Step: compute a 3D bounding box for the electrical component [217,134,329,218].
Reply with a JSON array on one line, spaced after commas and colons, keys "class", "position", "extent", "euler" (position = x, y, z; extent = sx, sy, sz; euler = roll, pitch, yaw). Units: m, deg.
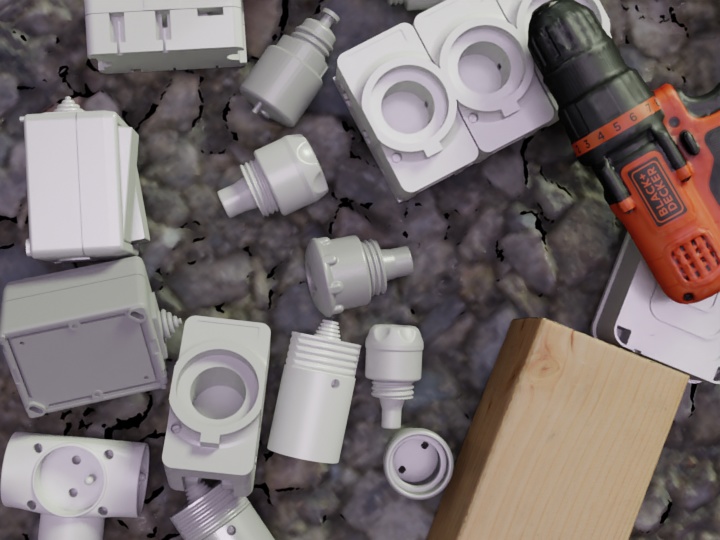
[{"class": "electrical component", "position": [-0.054, -0.052, 0.642], "extent": [0.062, 0.043, 0.043], "euler": [-25, 89, -3]}]

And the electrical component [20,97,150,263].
[{"class": "electrical component", "position": [-0.158, -0.054, 0.627], "extent": [0.061, 0.062, 0.096], "euler": [-3, 88, -3]}]

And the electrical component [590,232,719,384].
[{"class": "electrical component", "position": [0.195, 0.005, 0.645], "extent": [0.078, 0.057, 0.113], "euler": [22, 86, -2]}]

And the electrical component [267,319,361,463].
[{"class": "electrical component", "position": [-0.026, 0.070, 0.637], "extent": [0.043, 0.043, 0.081], "euler": [12, 86, -2]}]

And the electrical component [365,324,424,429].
[{"class": "electrical component", "position": [0.020, 0.064, 0.645], "extent": [0.035, 0.035, 0.061], "euler": [2, 90, -3]}]

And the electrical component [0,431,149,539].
[{"class": "electrical component", "position": [-0.167, 0.137, 0.626], "extent": [0.077, 0.044, 0.079], "euler": [6, 88, -3]}]

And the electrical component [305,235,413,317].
[{"class": "electrical component", "position": [0.000, 0.000, 0.642], "extent": [0.062, 0.048, 0.048], "euler": [-11, 88, -10]}]

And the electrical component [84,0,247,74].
[{"class": "electrical component", "position": [-0.115, -0.152, 0.639], "extent": [0.089, 0.050, 0.055], "euler": [-4, 88, -3]}]

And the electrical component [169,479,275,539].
[{"class": "electrical component", "position": [-0.077, 0.157, 0.631], "extent": [0.043, 0.043, 0.081], "euler": [-34, 89, -4]}]

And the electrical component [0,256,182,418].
[{"class": "electrical component", "position": [-0.151, 0.034, 0.617], "extent": [0.096, 0.061, 0.061], "euler": [-12, 125, -6]}]

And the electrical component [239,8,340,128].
[{"class": "electrical component", "position": [-0.039, -0.122, 0.647], "extent": [0.040, 0.040, 0.078], "euler": [34, 86, -1]}]

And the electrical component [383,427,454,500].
[{"class": "electrical component", "position": [0.033, 0.112, 0.637], "extent": [0.040, 0.046, 0.040], "euler": [0, 87, -2]}]

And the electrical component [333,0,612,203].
[{"class": "electrical component", "position": [0.071, -0.116, 0.642], "extent": [0.150, 0.062, 0.089], "euler": [-28, 89, -4]}]

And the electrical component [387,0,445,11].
[{"class": "electrical component", "position": [0.028, -0.179, 0.652], "extent": [0.062, 0.043, 0.043], "euler": [-5, 88, -2]}]

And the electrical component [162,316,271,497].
[{"class": "electrical component", "position": [-0.080, 0.076, 0.612], "extent": [0.050, 0.055, 0.089], "euler": [7, 63, -3]}]
